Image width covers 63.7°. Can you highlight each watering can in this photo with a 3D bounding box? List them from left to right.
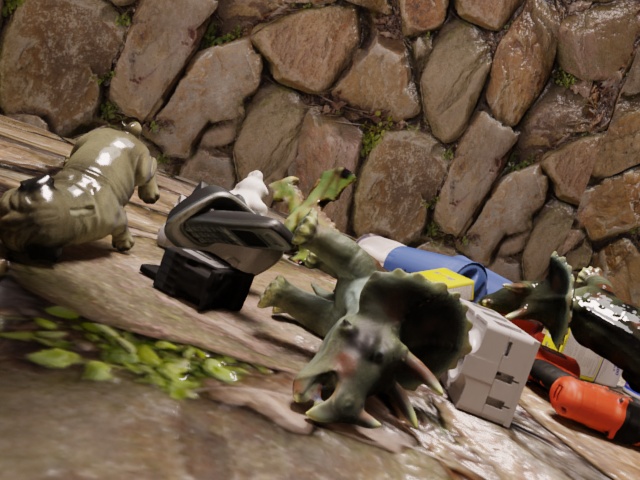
[{"bbox_3d":[0.241,0.065,1.522,0.346,0.104,0.226,16,5,-31],"label":"watering can"}]

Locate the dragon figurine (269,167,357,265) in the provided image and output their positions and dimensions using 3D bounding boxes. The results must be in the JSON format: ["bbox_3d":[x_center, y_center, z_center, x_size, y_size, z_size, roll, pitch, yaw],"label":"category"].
[{"bbox_3d":[0.004,-0.059,1.176,0.121,0.243,0.413,25,-3,-44],"label":"dragon figurine"}]

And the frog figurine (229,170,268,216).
[{"bbox_3d":[-0.179,-0.092,1.238,0.122,0.159,0.138,15,6,-46],"label":"frog figurine"}]
